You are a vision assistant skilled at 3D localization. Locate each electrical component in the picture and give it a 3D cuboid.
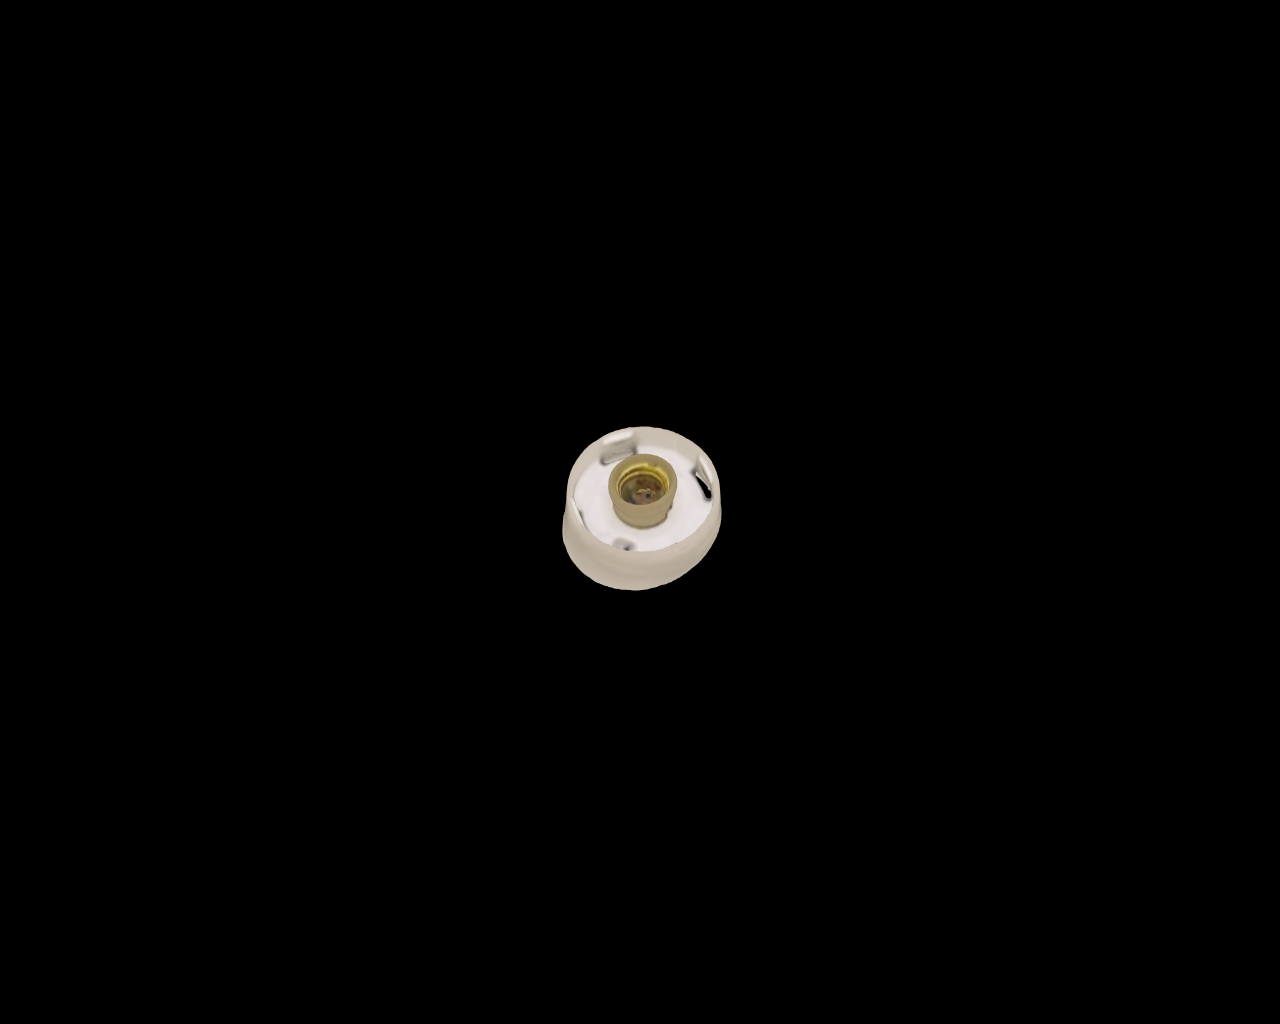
[{"bbox_3d":[0.001,-0.003,0.650,0.099,0.099,0.064,0,-32,0],"label":"electrical component"}]
